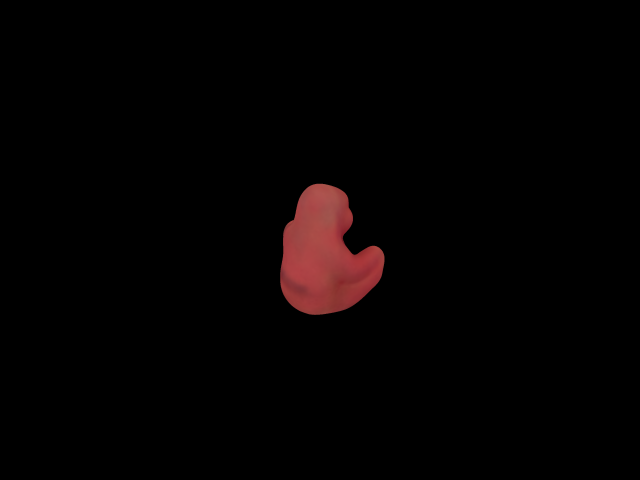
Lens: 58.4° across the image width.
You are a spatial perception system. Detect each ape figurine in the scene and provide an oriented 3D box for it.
[{"bbox_3d":[0.004,0.001,0.400,0.076,0.092,0.077,-31,50,-30],"label":"ape figurine"}]
